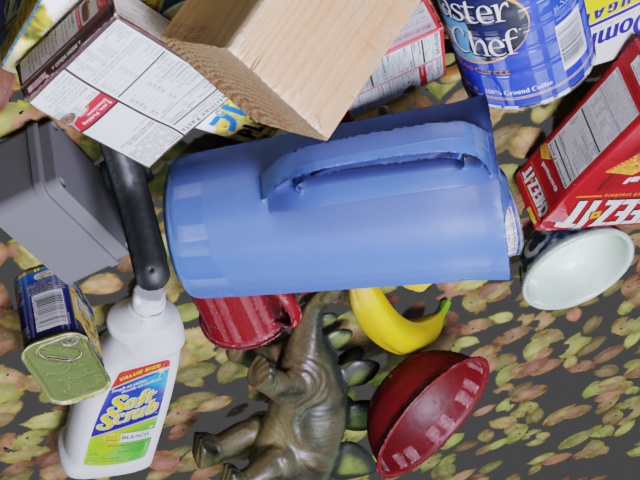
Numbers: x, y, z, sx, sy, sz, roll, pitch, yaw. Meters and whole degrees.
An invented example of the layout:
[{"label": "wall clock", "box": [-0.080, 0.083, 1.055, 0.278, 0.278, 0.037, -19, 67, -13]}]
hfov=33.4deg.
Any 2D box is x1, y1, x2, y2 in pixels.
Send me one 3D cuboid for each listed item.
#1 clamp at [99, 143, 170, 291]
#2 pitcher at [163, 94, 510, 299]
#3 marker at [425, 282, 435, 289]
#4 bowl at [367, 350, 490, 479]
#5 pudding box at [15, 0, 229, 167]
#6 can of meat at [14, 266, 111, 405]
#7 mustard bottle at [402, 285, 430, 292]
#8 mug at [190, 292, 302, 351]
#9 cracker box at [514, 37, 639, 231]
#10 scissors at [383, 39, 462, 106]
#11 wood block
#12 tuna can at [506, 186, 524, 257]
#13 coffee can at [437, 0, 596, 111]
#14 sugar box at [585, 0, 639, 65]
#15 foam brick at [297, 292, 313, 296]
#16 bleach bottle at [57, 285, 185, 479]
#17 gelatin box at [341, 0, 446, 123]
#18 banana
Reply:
[{"label": "clamp", "box": [-0.143, -0.045, 0.799, 0.039, 0.171, 0.120, -13, 179, -13]}, {"label": "pitcher", "box": [0.013, -0.027, 0.767, 0.243, 0.145, 0.149, -7, 118, 8]}, {"label": "marker", "box": [0.140, 0.009, 1.077, 0.020, 0.020, 0.121, 18, 128, -40]}, {"label": "bowl", "box": [0.100, 0.168, 1.100, 0.161, 0.055, 0.162, -34, 148, -25]}, {"label": "pudding box", "box": [-0.123, -0.104, 0.690, 0.090, 0.039, 0.113, -37, 142, 21]}, {"label": "can of meat", "box": [-0.228, 0.082, 0.938, 0.057, 0.084, 0.102, -18, 142, -4]}, {"label": "mustard bottle", "box": [0.082, -0.010, 0.994, 0.096, 0.058, 0.191, -19, 143, -1]}, {"label": "mug", "box": [-0.066, 0.043, 0.949, 0.093, 0.117, 0.081, -48, 144, -24]}, {"label": "cracker box", "box": [0.301, -0.088, 0.957, 0.164, 0.072, 0.214, -3, 152, -23]}, {"label": "scissors", "box": [0.054, -0.141, 0.808, 0.096, 0.016, 0.201, -28, 162, 25]}, {"label": "wood block", "box": [0.010, -0.173, 0.645, 0.090, 0.090, 0.206, 40, 80, -36]}, {"label": "tuna can", "box": [0.158, -0.023, 0.992, 0.033, 0.086, 0.086, -16, 142, -5]}, {"label": "coffee can", "box": [0.134, -0.178, 0.760, 0.103, 0.103, 0.140, -24, 132, 3]}, {"label": "sugar box", "box": [0.219, -0.211, 0.825, 0.093, 0.048, 0.176, -18, 141, -5]}, {"label": "foam brick", "box": [-0.006, 0.001, 0.951, 0.053, 0.078, 0.051, -14, 140, -10]}, {"label": "bleach bottle", "box": [-0.192, 0.135, 1.039, 0.102, 0.068, 0.251, -2, 136, -23]}, {"label": "gelatin box", "box": [0.045, -0.127, 0.757, 0.089, 0.030, 0.073, -25, 160, 1]}, {"label": "banana", "box": [0.076, 0.079, 1.077, 0.037, 0.069, 0.197, -3, 167, 31]}]
